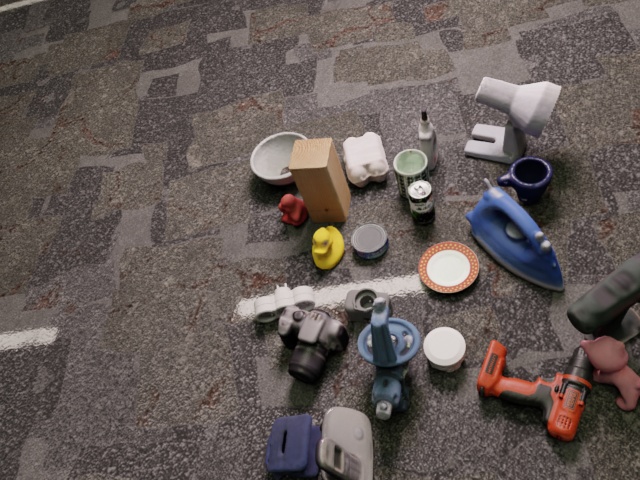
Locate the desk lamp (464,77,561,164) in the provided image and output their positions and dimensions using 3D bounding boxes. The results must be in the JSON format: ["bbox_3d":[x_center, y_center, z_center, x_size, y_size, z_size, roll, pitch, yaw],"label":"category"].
[{"bbox_3d":[0.438,-0.278,1.319,0.202,0.214,0.118,15,62,26],"label":"desk lamp"}]

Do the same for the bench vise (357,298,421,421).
[{"bbox_3d":[0.134,0.214,1.061,0.121,0.220,0.207,-16,53,6],"label":"bench vise"}]

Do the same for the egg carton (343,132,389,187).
[{"bbox_3d":[0.114,-0.206,1.457,0.107,0.069,0.150,-15,53,6],"label":"egg carton"}]

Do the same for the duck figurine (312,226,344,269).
[{"bbox_3d":[0.012,0.005,1.329,0.077,0.086,0.104,5,58,20],"label":"duck figurine"}]

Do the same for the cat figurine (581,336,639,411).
[{"bbox_3d":[0.521,0.222,1.003,0.067,0.118,0.127,-35,53,-9],"label":"cat figurine"}]

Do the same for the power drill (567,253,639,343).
[{"bbox_3d":[0.541,0.107,1.020,0.230,0.209,0.075,-32,53,-6],"label":"power drill"}]

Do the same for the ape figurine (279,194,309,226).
[{"bbox_3d":[-0.070,-0.079,1.409,0.076,0.092,0.077,-23,53,0],"label":"ape figurine"}]

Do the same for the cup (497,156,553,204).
[{"bbox_3d":[0.455,-0.121,1.278,0.117,0.095,0.091,-12,53,9],"label":"cup"}]

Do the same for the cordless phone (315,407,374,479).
[{"bbox_3d":[0.035,0.358,1.012,0.094,0.185,0.147,-9,54,11],"label":"cordless phone"}]

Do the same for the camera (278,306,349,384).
[{"bbox_3d":[-0.031,0.215,1.185,0.142,0.101,0.137,12,60,24],"label":"camera"}]

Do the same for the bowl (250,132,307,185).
[{"bbox_3d":[-0.095,-0.202,1.514,0.167,0.075,0.167,-8,54,11],"label":"bowl"}]

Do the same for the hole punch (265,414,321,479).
[{"bbox_3d":[-0.054,0.389,1.076,0.101,0.091,0.108,-3,55,15],"label":"hole punch"}]

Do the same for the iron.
[{"bbox_3d":[0.416,-0.017,1.187,0.119,0.142,0.257,-32,53,-7],"label":"iron"}]

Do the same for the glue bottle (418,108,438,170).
[{"bbox_3d":[0.257,-0.250,1.379,0.037,0.173,0.078,2,57,18],"label":"glue bottle"}]
